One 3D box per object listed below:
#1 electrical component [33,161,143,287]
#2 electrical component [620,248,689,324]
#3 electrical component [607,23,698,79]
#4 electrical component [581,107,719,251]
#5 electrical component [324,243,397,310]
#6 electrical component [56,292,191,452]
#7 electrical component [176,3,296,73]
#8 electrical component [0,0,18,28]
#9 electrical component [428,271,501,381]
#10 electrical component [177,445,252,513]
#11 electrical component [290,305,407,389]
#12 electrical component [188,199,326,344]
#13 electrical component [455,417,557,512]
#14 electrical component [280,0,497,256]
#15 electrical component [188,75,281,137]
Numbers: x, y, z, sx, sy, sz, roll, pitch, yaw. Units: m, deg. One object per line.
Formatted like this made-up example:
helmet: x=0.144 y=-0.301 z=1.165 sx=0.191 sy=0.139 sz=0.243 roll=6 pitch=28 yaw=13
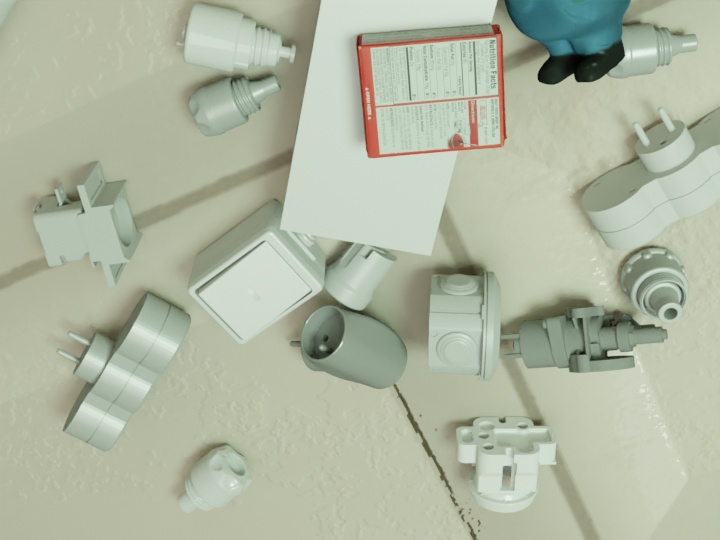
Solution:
electrical component: x=-0.196 y=-0.031 z=0.773 sx=0.064 sy=0.042 sz=0.081 roll=-7 pitch=118 yaw=8
electrical component: x=0.220 y=0.016 z=0.788 sx=0.048 sy=0.062 sz=0.048 roll=0 pitch=119 yaw=0
electrical component: x=0.193 y=-0.147 z=0.715 sx=0.061 sy=0.035 sz=0.035 roll=-7 pitch=118 yaw=1
electrical component: x=0.215 y=-0.078 z=0.742 sx=0.138 sy=0.052 sz=0.073 roll=-31 pitch=114 yaw=15
electrical component: x=0.000 y=0.000 z=0.792 sx=0.040 sy=0.040 sz=0.046 roll=32 pitch=108 yaw=-16
electrical component: x=-0.194 y=0.071 z=0.822 sx=0.074 sy=0.052 sz=0.138 roll=30 pitch=114 yaw=-16
electrical component: x=-0.082 y=-0.150 z=0.709 sx=0.078 sy=0.040 sz=0.040 roll=10 pitch=118 yaw=-6
electrical component: x=-0.254 y=-0.161 z=0.703 sx=0.044 sy=0.044 sz=0.065 roll=25 pitch=120 yaw=-13
electrical component: x=0.077 y=0.040 z=0.792 sx=0.051 sy=0.080 sz=0.080 roll=2 pitch=119 yaw=5
electrical component: x=-0.123 y=0.176 z=0.884 sx=0.062 sy=0.043 sz=0.043 roll=-39 pitch=112 yaw=20
electrical component: x=-0.018 y=0.059 z=0.815 sx=0.079 sy=0.043 sz=0.077 roll=-3 pitch=158 yaw=39
electrical component: x=-0.069 y=0.000 z=0.779 sx=0.096 sy=0.061 sz=0.061 roll=-35 pitch=113 yaw=17
electrical component: x=0.116 y=0.157 z=0.867 sx=0.078 sy=0.058 sz=0.057 roll=-1 pitch=115 yaw=0
electrical component: x=0.015 y=-0.113 z=0.718 sx=0.105 sy=0.060 sz=0.186 roll=10 pitch=118 yaw=-6
electrical component: x=-0.084 y=-0.116 z=0.732 sx=0.061 sy=0.035 sz=0.035 roll=-21 pitch=116 yaw=8
